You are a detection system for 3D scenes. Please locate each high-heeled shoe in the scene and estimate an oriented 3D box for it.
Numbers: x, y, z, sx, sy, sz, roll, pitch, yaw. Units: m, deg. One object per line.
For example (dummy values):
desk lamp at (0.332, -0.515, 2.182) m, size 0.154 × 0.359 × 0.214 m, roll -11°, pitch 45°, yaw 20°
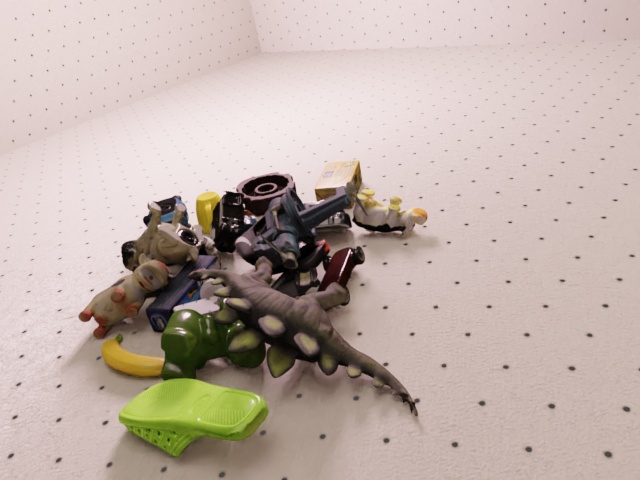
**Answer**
high-heeled shoe at (-0.109, -0.024, 1.223) m, size 0.145 × 0.086 × 0.249 m, roll -45°, pitch 9°, yaw 10°

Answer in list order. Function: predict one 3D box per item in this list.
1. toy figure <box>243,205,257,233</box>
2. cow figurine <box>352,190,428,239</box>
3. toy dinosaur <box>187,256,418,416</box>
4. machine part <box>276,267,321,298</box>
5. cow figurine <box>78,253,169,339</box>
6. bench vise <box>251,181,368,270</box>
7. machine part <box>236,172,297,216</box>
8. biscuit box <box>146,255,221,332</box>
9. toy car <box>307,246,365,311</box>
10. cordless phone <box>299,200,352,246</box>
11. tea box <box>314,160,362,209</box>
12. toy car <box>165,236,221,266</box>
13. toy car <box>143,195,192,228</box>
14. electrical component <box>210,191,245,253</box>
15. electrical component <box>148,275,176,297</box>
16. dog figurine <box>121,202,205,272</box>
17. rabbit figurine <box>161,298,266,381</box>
toy figure at (-0.197, -0.043, 1.370) m, size 0.064 × 0.057 × 0.155 m, roll -13°, pitch 24°, yaw -13°
cow figurine at (0.156, -0.048, 1.225) m, size 0.167 × 0.098 × 0.068 m, roll 19°, pitch 32°, yaw 14°
toy dinosaur at (-0.040, 0.145, 0.894) m, size 0.472 × 0.105 × 0.198 m, roll 20°, pitch 27°, yaw 19°
machine part at (-0.065, 0.099, 1.048) m, size 0.139 × 0.039 × 0.084 m, roll -27°, pitch 24°, yaw 3°
cow figurine at (-0.388, 0.106, 1.105) m, size 0.195 × 0.085 × 0.127 m, roll -33°, pitch 22°, yaw 18°
bench vise at (-0.029, -0.044, 1.112) m, size 0.241 × 0.128 × 0.224 m, roll -28°, pitch 24°, yaw 10°
machine part at (-0.148, -0.130, 1.503) m, size 0.179 × 0.055 × 0.179 m, roll -8°, pitch 30°, yaw 5°
biscuit box at (-0.281, 0.109, 1.129) m, size 0.063 × 0.059 × 0.203 m, roll 1°, pitch 31°, yaw 22°
toy car at (0.033, 0.082, 1.067) m, size 0.089 × 0.053 × 0.202 m, roll -16°, pitch 26°, yaw 26°
cordless phone at (-0.002, -0.003, 1.225) m, size 0.147 × 0.088 × 0.184 m, roll -6°, pitch 41°, yaw 10°
tea box at (0.053, -0.149, 1.449) m, size 0.098 × 0.068 × 0.170 m, roll -3°, pitch 31°, yaw 15°
toy car at (-0.316, 0.025, 1.275) m, size 0.202 × 0.073 × 0.056 m, roll 6°, pitch 35°, yaw 30°
toy car at (-0.392, -0.045, 1.396) m, size 0.109 × 0.102 × 0.162 m, roll -17°, pitch 27°, yaw -8°
electrical component at (-0.224, -0.037, 1.285) m, size 0.058 × 0.134 × 0.115 m, roll 11°, pitch 60°, yaw -21°
electrical component at (-0.372, 0.096, 1.202) m, size 0.102 × 0.045 × 0.078 m, roll -3°, pitch 32°, yaw 15°
dog figurine at (-0.355, 0.032, 1.199) m, size 0.121 × 0.190 × 0.172 m, roll 11°, pitch 36°, yaw -45°
rabbit figurine at (-0.177, 0.183, 0.944) m, size 0.170 × 0.121 × 0.159 m, roll 8°, pitch 24°, yaw 0°
